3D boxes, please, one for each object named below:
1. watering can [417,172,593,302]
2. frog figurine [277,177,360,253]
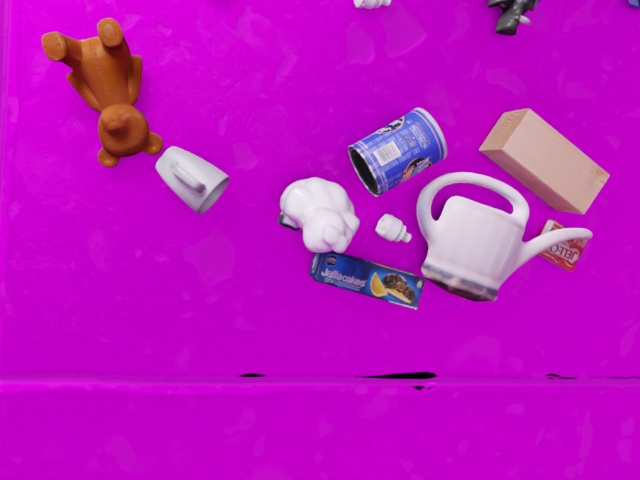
[{"bbox_3d":[0.326,0.011,0.949,0.347,0.104,0.224,21,92,-9],"label":"watering can"},{"bbox_3d":[0.003,-0.043,0.856,0.137,0.160,0.123,33,88,-12],"label":"frog figurine"}]
